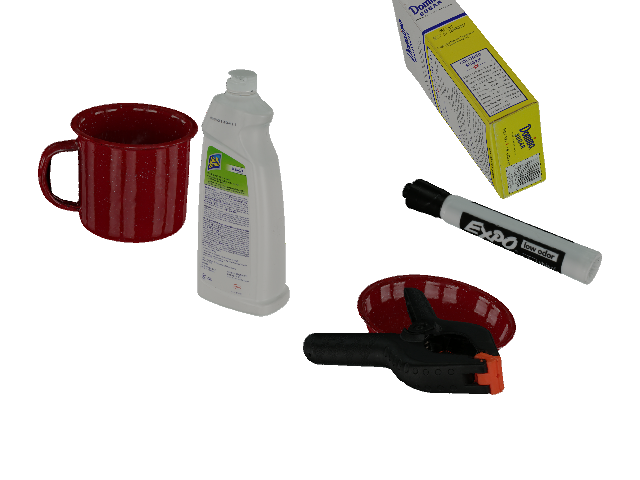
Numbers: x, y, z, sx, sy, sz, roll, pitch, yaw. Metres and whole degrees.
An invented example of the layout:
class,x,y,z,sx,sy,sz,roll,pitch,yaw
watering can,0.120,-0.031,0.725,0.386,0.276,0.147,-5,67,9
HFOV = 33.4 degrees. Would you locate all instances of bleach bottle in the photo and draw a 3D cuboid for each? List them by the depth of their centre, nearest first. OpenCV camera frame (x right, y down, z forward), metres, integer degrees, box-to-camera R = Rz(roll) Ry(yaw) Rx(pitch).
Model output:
class,x,y,z,sx,sy,sz,roll,pitch,yaw
bleach bottle,-0.079,-0.052,1.120,0.103,0.251,0.068,15,25,25

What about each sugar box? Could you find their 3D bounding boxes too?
class,x,y,z,sx,sy,sz,roll,pitch,yaw
sugar box,0.115,-0.125,0.841,0.048,0.176,0.093,-23,-38,-2

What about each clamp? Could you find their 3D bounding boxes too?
class,x,y,z,sx,sy,sz,roll,pitch,yaw
clamp,0.067,0.083,0.816,0.120,0.039,0.172,-26,21,-20

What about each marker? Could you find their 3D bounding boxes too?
class,x,y,z,sx,sy,sz,roll,pitch,yaw
marker,0.099,-0.007,0.600,0.121,0.020,0.020,25,13,28

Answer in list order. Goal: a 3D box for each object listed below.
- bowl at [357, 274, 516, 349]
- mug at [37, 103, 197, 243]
class,x,y,z,sx,sy,sz,roll,pitch,yaw
bowl,0.115,0.096,1.091,0.162,0.055,0.162,5,26,-3
mug,-0.152,-0.049,0.801,0.117,0.081,0.093,-5,28,-22
